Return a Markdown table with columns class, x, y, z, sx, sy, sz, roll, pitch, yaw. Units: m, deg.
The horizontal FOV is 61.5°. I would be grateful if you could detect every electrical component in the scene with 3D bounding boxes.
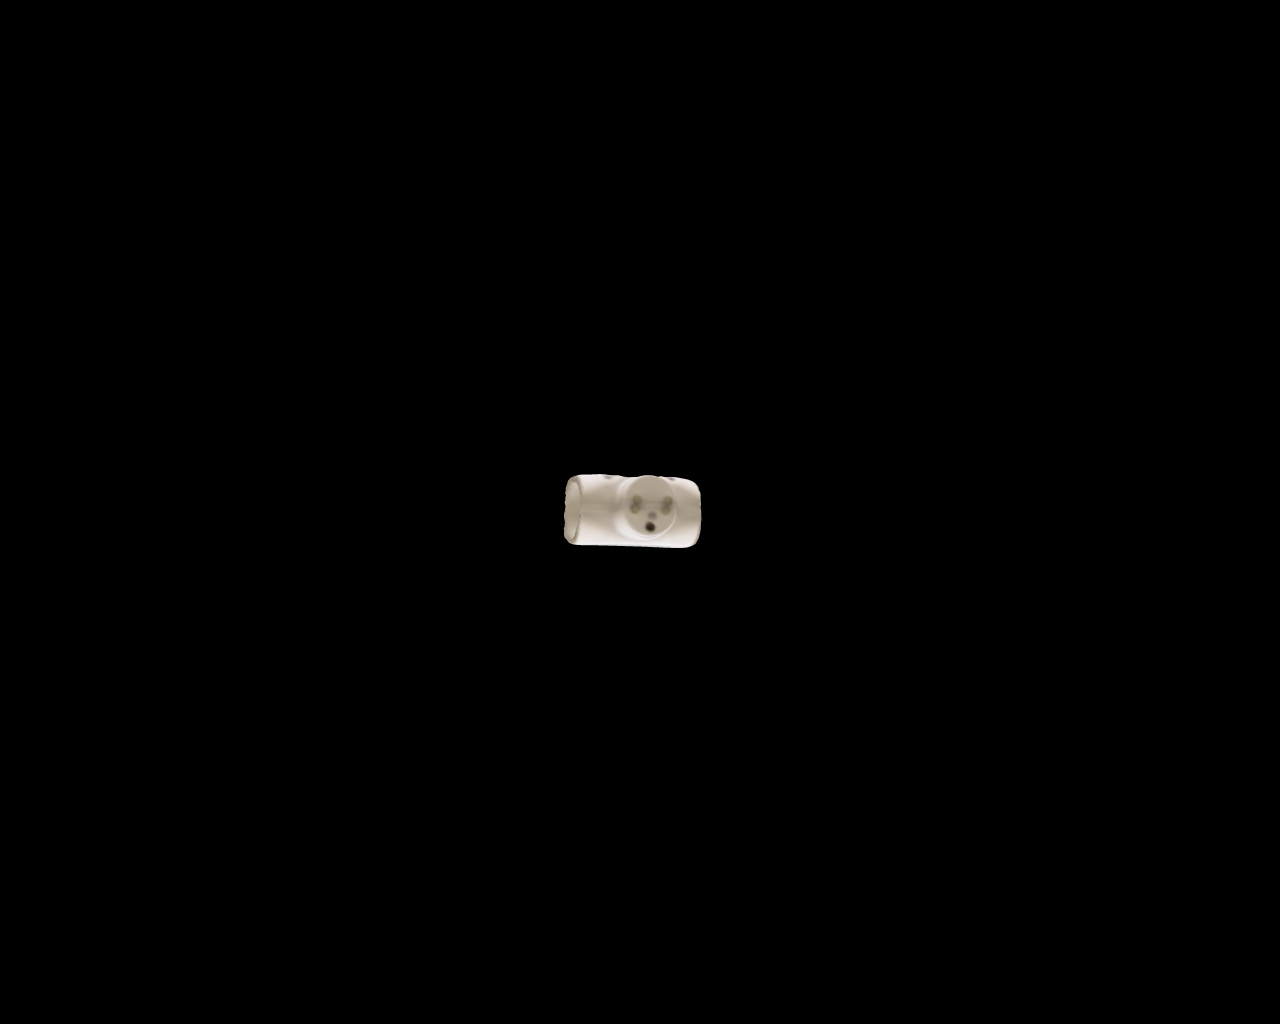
| class | x | y | z | sx | sy | sz | roll | pitch | yaw |
| --- | --- | --- | --- | --- | --- | --- | --- | --- | --- |
| electrical component | 0.001 | -0.003 | 0.650 | 0.077 | 0.044 | 0.079 | 2 | -7 | -18 |
